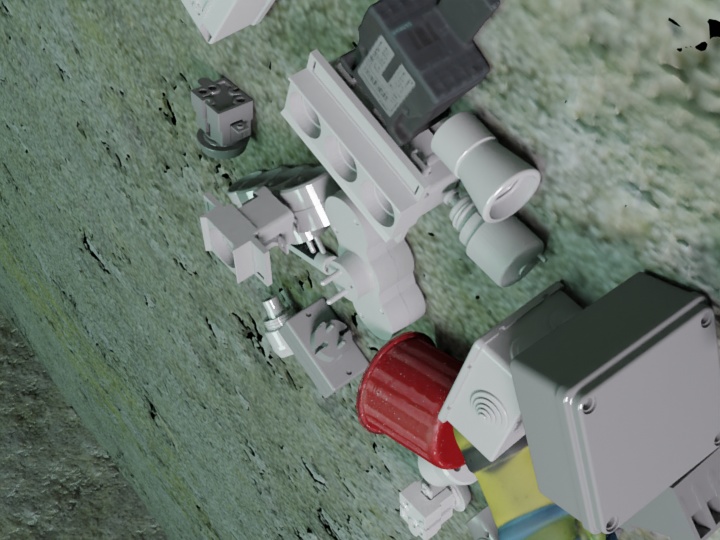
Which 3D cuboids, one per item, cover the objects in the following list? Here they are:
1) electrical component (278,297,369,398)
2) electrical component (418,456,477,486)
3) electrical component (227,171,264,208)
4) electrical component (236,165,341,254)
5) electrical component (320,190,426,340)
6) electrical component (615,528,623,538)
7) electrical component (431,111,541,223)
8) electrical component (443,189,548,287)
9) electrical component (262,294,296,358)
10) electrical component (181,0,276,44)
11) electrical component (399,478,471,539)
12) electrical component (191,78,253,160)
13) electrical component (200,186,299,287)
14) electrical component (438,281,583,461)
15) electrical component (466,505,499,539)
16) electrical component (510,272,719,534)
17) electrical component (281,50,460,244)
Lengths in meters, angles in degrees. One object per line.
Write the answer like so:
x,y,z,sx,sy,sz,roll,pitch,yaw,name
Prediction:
-0.030,0.070,1.034,0.083,0.047,0.075,55,156,5,electrical component
0.081,0.166,0.941,0.045,0.045,0.055,57,156,0,electrical component
-0.096,-0.064,1.006,0.040,0.040,0.046,11,135,59,electrical component
-0.050,-0.046,0.919,0.138,0.052,0.073,6,125,60,electrical component
0.000,0.000,0.853,0.052,0.074,0.138,29,144,47,electrical component
0.163,0.191,0.813,0.055,0.045,0.045,45,154,27,electrical component
0.075,-0.067,0.667,0.065,0.044,0.044,51,156,25,electrical component
0.084,-0.024,0.701,0.078,0.040,0.040,47,155,25,electrical component
-0.080,0.056,1.119,0.043,0.043,0.062,-1,118,63,electrical component
-0.104,-0.237,0.780,0.108,0.056,0.109,58,157,-2,electrical component
0.070,0.216,1.011,0.048,0.055,0.066,41,152,32,electrical component
-0.123,-0.133,0.963,0.066,0.048,0.055,41,144,32,electrical component
-0.088,-0.031,0.862,0.081,0.064,0.042,43,152,28,electrical component
0.107,0.067,0.698,0.048,0.100,0.099,43,141,21,electrical component
0.129,0.245,0.948,0.077,0.044,0.079,51,156,14,electrical component
0.150,0.075,0.614,0.056,0.109,0.108,31,146,50,electrical component
0.009,-0.089,0.737,0.121,0.063,0.078,51,156,13,electrical component
